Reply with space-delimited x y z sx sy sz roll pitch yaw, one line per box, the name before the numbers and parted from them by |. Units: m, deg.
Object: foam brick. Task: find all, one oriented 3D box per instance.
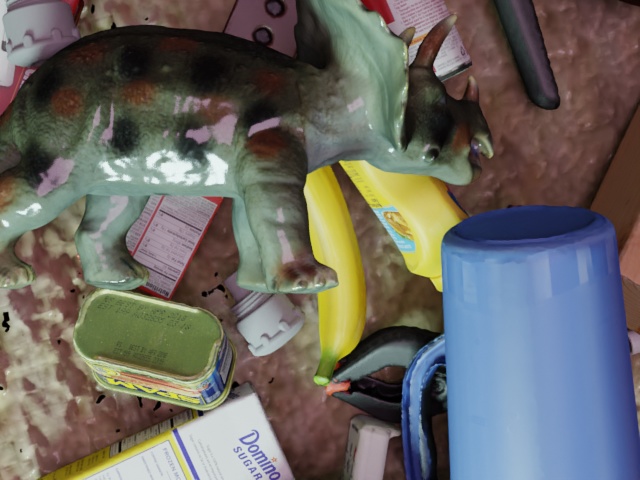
foam brick | -0.034 -0.160 0.745 0.053 0.051 0.078 22 92 -10

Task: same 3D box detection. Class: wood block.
wood block | 0.264 -0.041 0.759 0.090 0.091 0.206 30 77 -10

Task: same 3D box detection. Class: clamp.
clamp | 0.091 0.089 0.775 0.171 0.039 0.120 3 111 0
clamp | 0.145 -0.221 0.773 0.210 0.036 0.164 42 83 -10

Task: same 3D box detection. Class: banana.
banana | 0.002 0.000 0.758 0.037 0.069 0.198 -9 102 21

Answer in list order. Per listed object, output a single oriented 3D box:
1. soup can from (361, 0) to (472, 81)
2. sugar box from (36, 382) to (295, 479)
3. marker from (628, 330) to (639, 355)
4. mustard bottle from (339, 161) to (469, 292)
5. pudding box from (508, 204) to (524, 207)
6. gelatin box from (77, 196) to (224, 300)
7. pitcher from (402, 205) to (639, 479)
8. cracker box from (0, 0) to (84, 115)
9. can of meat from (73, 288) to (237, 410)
soup can | 0.058 -0.158 0.751 0.068 0.068 0.102 -25 99 -6
sugar box | -0.110 0.182 0.771 0.176 0.048 0.093 -24 98 -9
marker | 0.295 0.063 0.831 0.121 0.020 0.020 -17 98 -7
mustard bottle | 0.059 -0.035 0.748 0.058 0.096 0.191 -36 99 -6
pudding box | 0.167 0.039 0.800 0.113 0.039 0.090 33 90 -10
gelatin box | -0.120 -0.011 0.758 0.073 0.030 0.089 27 94 -10
pitcher | 0.134 0.105 0.698 0.149 0.145 0.243 -9 104 -6
cracker box | -0.284 -0.127 0.703 0.213 0.072 0.164 21 93 -11
can of meat | -0.111 0.074 0.725 0.102 0.084 0.057 12 72 4
